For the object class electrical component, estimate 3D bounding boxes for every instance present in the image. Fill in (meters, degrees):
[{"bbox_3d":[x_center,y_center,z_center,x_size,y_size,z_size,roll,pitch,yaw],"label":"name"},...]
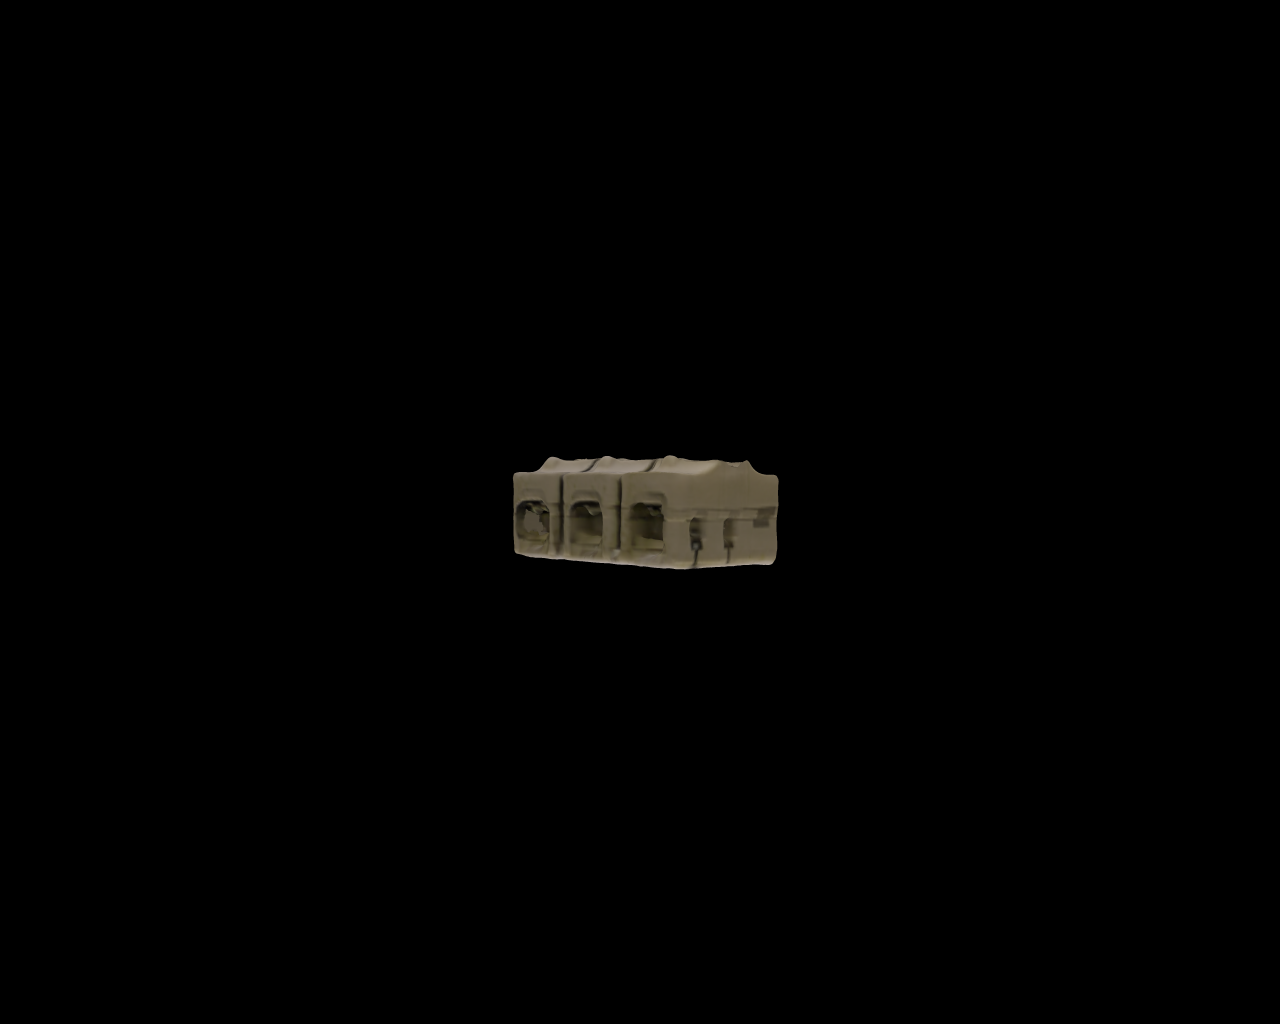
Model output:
[{"bbox_3d":[0.001,-0.003,0.650,0.089,0.061,0.150,-2,3,-43],"label":"electrical component"}]
